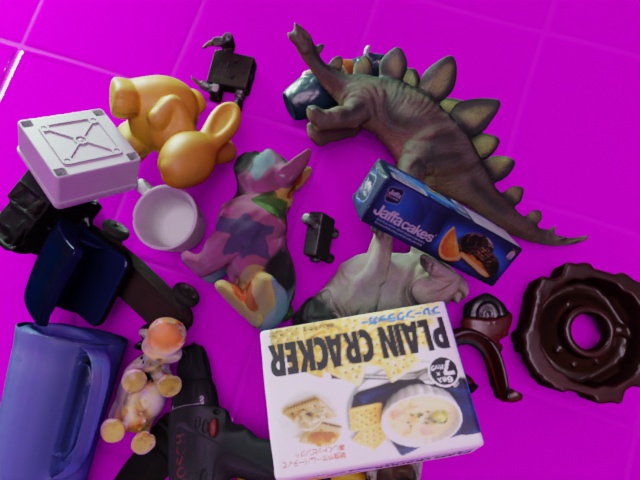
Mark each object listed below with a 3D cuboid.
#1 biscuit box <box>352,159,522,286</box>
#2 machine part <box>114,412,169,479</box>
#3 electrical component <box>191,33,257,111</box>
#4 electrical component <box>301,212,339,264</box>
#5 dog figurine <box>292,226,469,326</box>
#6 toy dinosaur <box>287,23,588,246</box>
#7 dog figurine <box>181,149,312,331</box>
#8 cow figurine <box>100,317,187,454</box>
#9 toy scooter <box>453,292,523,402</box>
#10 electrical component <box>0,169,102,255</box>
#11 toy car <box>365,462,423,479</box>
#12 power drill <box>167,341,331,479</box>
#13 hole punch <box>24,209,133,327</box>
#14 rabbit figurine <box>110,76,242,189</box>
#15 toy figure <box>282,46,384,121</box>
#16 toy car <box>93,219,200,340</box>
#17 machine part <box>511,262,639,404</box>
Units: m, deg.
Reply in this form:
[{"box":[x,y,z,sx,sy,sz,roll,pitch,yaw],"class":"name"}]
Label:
[{"box":[0.137,-0.018,0.631,0.202,0.059,0.062,25,112,-19],"class":"biscuit box"},{"box":[-0.223,0.299,0.693,0.084,0.039,0.139,44,84,4],"class":"machine part"},{"box":[-0.136,-0.243,0.776,0.078,0.045,0.102,18,82,8],"class":"electrical component"},{"box":[-0.001,-0.002,0.704,0.021,0.094,0.063,6,79,25],"class":"electrical component"},{"box":[0.075,0.086,0.692,0.172,0.121,0.190,33,98,10],"class":"dog figurine"},{"box":[0.144,-0.120,0.703,0.471,0.105,0.198,44,85,-4],"class":"toy dinosaur"},{"box":[-0.065,-0.014,0.704,0.192,0.108,0.219,40,82,10],"class":"dog figurine"},{"box":[-0.210,0.167,0.670,0.068,0.098,0.167,23,93,-17],"class":"cow figurine"},{"box":[0.178,0.161,0.675,0.184,0.075,0.135,-28,80,-6],"class":"toy scooter"},{"box":[-0.360,-0.041,0.720,0.058,0.115,0.134,36,86,6],"class":"electrical component"},{"box":[0.087,0.298,0.636,0.073,0.056,0.202,9,57,-10],"class":"toy car"},{"box":[-0.088,0.233,0.655,0.207,0.086,0.232,0,61,3],"class":"power drill"},{"box":[-0.320,0.040,0.674,0.116,0.092,0.142,31,99,24],"class":"hole punch"},{"box":[-0.186,-0.131,0.718,0.162,0.121,0.173,-9,47,-28],"class":"rabbit figurine"},{"box":[0.023,-0.221,0.757,0.154,0.064,0.058,-27,42,-6],"class":"toy figure"},{"box":[-0.250,0.055,0.727,0.202,0.053,0.089,40,102,13],"class":"toy car"},{"box":[0.336,0.116,0.682,0.179,0.056,0.179,0,80,2],"class":"machine part"}]
